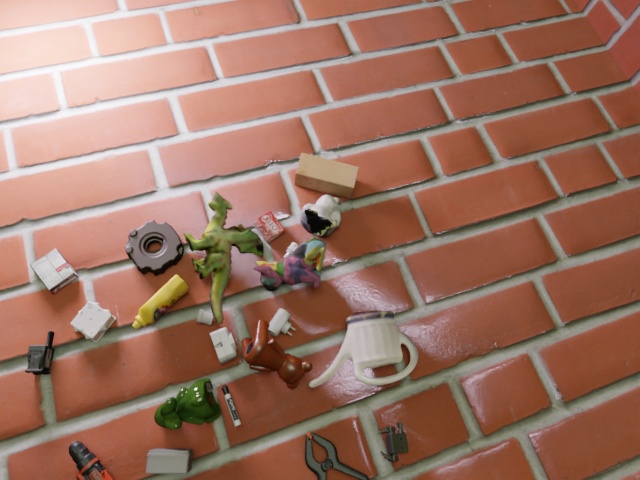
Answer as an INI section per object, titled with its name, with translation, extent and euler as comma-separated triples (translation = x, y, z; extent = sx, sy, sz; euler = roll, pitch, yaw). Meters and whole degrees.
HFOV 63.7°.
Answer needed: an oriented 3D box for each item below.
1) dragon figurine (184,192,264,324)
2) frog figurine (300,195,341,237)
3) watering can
[dragon figurine]
translation = -0.293, 0.041, 1.654
extent = 0.244, 0.120, 0.414
euler = -18, 78, -24
[frog figurine]
translation = 0.005, -0.089, 1.759
extent = 0.137, 0.120, 0.163
euler = 10, 30, 6
[watering can]
translation = 0.126, 0.330, 1.569
extent = 0.348, 0.102, 0.228
euler = -5, 66, -10
